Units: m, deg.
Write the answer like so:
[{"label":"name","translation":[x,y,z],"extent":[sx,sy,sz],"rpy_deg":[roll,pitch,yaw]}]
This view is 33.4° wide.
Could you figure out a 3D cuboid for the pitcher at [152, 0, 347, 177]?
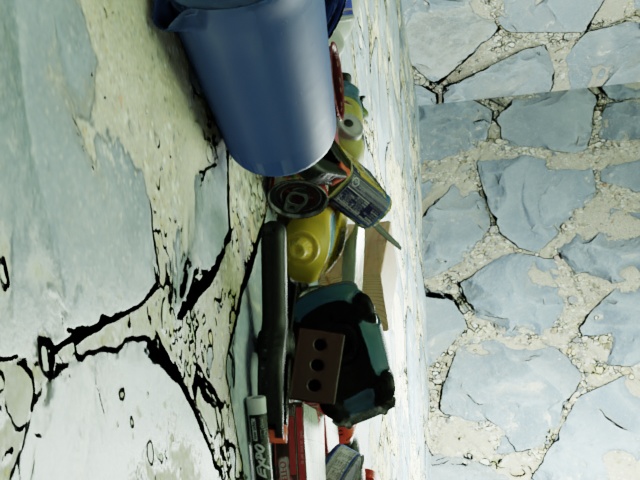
[{"label":"pitcher","translation":[-0.044,-0.171,0.921],"extent":[0.243,0.149,0.145],"rpy_deg":[76,11,-57]}]

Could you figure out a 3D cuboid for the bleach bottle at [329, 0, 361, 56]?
[{"label":"bleach bottle","translation":[0.010,-0.302,1.413],"extent":[0.250,0.103,0.068],"rpy_deg":[-85,160,-49]}]

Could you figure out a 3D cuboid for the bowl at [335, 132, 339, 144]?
[{"label":"bowl","translation":[-0.009,-0.121,1.355],"extent":[0.162,0.055,0.162],"rpy_deg":[-6,90,-80]}]

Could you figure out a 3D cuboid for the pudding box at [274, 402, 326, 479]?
[{"label":"pudding box","translation":[-0.021,0.225,1.147],"extent":[0.113,0.039,0.090],"rpy_deg":[50,37,-71]}]

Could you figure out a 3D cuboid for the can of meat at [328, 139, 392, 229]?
[{"label":"can of meat","translation":[0.030,-0.068,1.266],"extent":[0.083,0.057,0.102],"rpy_deg":[36,14,-38]}]

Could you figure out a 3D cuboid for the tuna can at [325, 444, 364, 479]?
[{"label":"tuna can","translation":[0.018,0.284,1.255],"extent":[0.086,0.034,0.086],"rpy_deg":[-55,161,-30]}]

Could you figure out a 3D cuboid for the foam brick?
[{"label":"foam brick","translation":[-0.007,0.137,1.152],"extent":[0.051,0.053,0.078],"rpy_deg":[136,-38,-76]}]

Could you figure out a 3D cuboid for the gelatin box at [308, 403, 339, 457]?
[{"label":"gelatin box","translation":[0.001,0.234,1.306],"extent":[0.089,0.030,0.073],"rpy_deg":[55,29,-71]}]

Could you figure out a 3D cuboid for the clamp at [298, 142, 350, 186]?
[{"label":"clamp","translation":[-0.031,-0.123,1.126],"extent":[0.171,0.039,0.120],"rpy_deg":[38,43,-42]}]

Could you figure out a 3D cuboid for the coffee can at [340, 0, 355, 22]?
[{"label":"coffee can","translation":[-0.017,-0.324,1.264],"extent":[0.102,0.103,0.140],"rpy_deg":[-56,140,-75]}]

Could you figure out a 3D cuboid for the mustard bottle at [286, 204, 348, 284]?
[{"label":"mustard bottle","translation":[-0.009,0.001,1.266],"extent":[0.191,0.058,0.096],"rpy_deg":[-35,139,-79]}]

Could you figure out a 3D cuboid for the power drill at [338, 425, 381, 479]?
[{"label":"power drill","translation":[0.044,0.275,1.463],"extent":[0.184,0.057,0.187],"rpy_deg":[-63,144,-66]}]

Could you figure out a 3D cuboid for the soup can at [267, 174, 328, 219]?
[{"label":"soup can","translation":[-0.023,-0.084,1.207],"extent":[0.068,0.068,0.102],"rpy_deg":[72,17,-52]}]

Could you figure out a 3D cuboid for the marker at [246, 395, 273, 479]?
[{"label":"marker","translation":[-0.055,0.208,1.010],"extent":[0.020,0.020,0.121],"rpy_deg":[-20,105,-80]}]

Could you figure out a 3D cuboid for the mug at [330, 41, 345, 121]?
[{"label":"mug","translation":[-0.020,-0.184,1.235],"extent":[0.117,0.081,0.093],"rpy_deg":[58,28,-70]}]

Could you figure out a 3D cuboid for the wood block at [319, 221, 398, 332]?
[{"label":"wood block","translation":[0.059,0.052,1.566],"extent":[0.206,0.090,0.091],"rpy_deg":[-71,154,-67]}]

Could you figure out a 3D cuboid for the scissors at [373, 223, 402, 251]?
[{"label":"scissors","translation":[0.049,-0.059,1.533],"extent":[0.201,0.016,0.096],"rpy_deg":[32,33,-43]}]

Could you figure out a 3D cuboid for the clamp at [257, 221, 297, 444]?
[{"label":"clamp","translation":[-0.043,0.104,1.085],"extent":[0.164,0.036,0.210],"rpy_deg":[77,13,-71]}]
